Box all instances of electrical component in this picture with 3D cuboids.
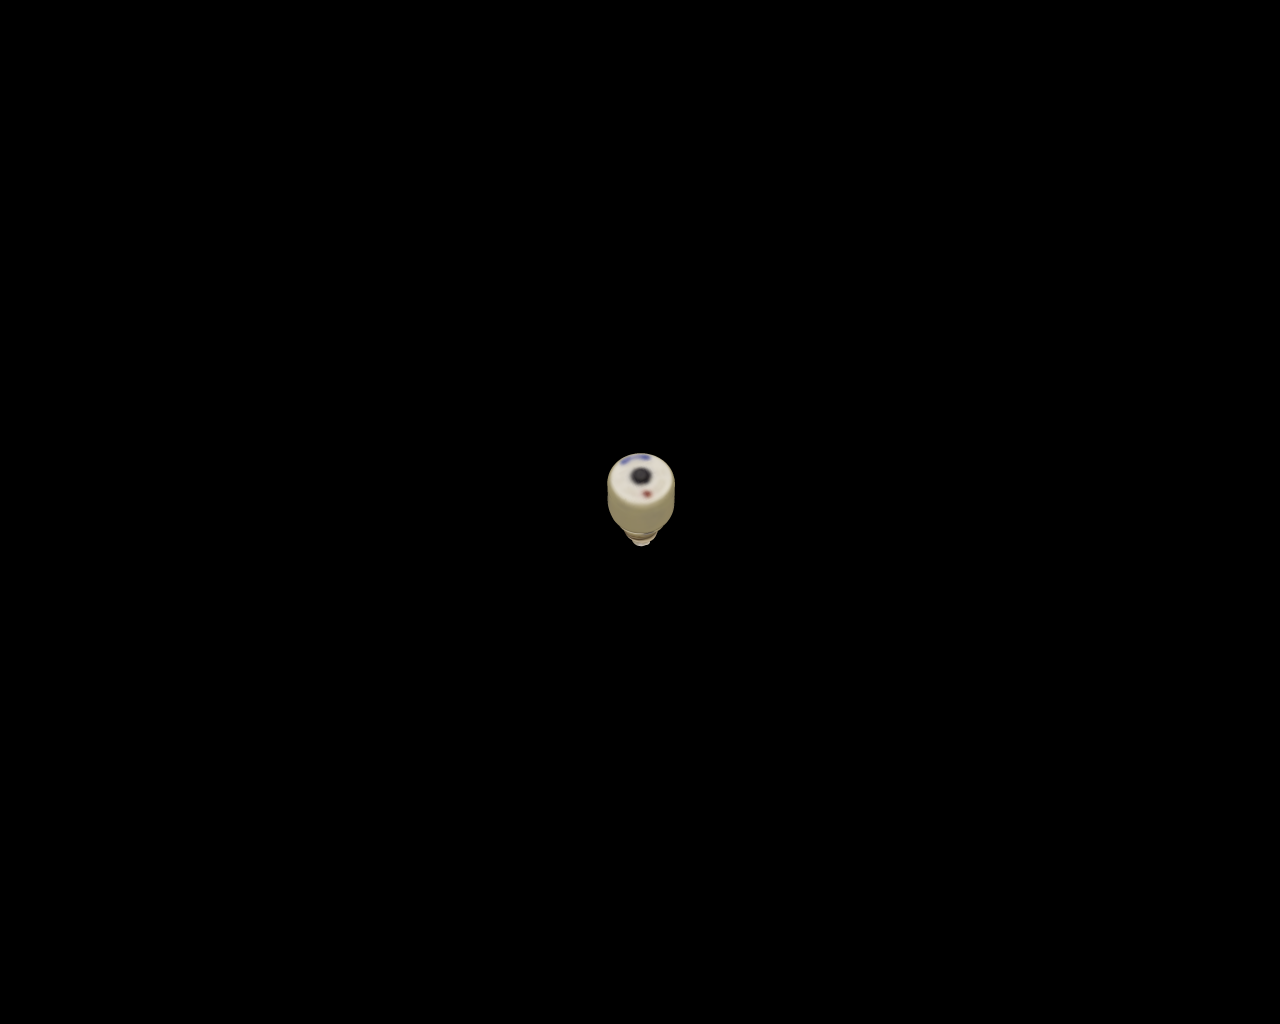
[{"bbox_3d":[0.001,-0.003,0.650,0.040,0.040,0.078,0,-32,0],"label":"electrical component"}]
